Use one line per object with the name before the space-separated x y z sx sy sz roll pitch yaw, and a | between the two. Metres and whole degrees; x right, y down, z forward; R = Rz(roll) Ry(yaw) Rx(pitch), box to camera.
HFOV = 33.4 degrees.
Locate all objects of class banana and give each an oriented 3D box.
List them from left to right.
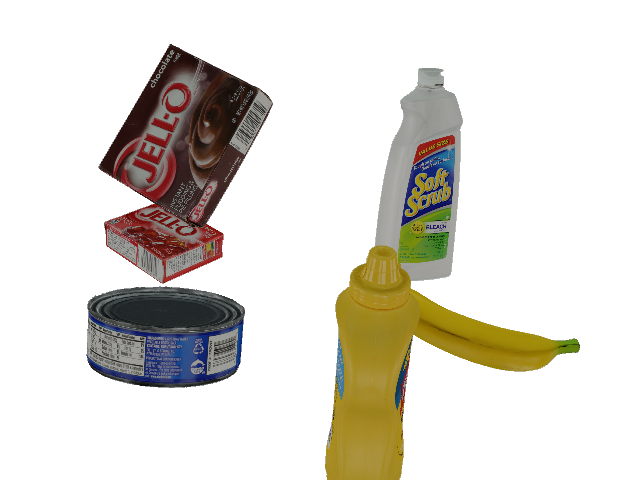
banana | 0.127 0.081 0.957 0.198 0.037 0.069 18 14 33

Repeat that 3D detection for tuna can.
tuna can | -0.085 0.052 0.587 0.086 0.034 0.086 4 11 -1

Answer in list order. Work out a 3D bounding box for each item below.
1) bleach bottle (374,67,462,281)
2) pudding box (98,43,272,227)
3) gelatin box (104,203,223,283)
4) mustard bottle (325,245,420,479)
bleach bottle | 0.116 -0.079 1.278 0.102 0.251 0.068 -4 18 -18
pudding box | -0.101 -0.079 0.805 0.090 0.113 0.039 29 -3 23
gelatin box | -0.146 -0.002 0.996 0.089 0.030 0.073 30 38 35
mustard bottle | 0.036 0.088 0.751 0.058 0.192 0.096 6 32 5
